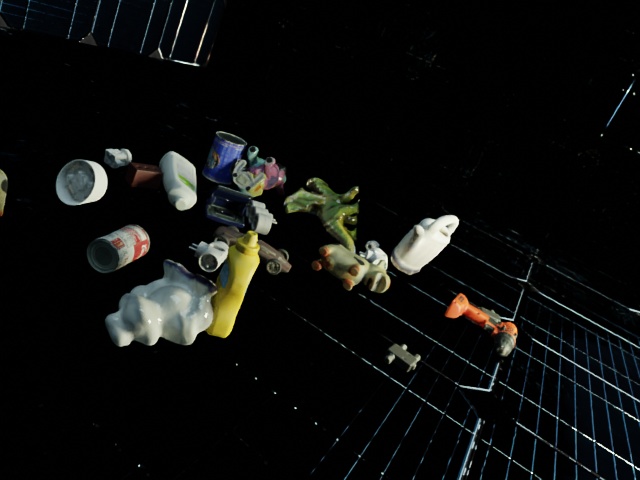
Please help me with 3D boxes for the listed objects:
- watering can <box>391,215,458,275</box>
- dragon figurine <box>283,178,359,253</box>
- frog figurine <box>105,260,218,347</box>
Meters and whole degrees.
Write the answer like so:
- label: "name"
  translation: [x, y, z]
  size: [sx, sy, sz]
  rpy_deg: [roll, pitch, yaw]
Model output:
- label: "watering can"
  translation: [0.293, 0.008, 1.518]
  size: [0.105, 0.221, 0.349]
  rpy_deg: [52, 29, 19]
- label: "dragon figurine"
  translation: [0.005, -0.081, 1.604]
  size: [0.243, 0.119, 0.420]
  rpy_deg: [8, 36, 1]
- label: "frog figurine"
  translation: [-0.257, 0.124, 0.836]
  size: [0.138, 0.120, 0.162]
  rpy_deg: [36, 57, 9]
